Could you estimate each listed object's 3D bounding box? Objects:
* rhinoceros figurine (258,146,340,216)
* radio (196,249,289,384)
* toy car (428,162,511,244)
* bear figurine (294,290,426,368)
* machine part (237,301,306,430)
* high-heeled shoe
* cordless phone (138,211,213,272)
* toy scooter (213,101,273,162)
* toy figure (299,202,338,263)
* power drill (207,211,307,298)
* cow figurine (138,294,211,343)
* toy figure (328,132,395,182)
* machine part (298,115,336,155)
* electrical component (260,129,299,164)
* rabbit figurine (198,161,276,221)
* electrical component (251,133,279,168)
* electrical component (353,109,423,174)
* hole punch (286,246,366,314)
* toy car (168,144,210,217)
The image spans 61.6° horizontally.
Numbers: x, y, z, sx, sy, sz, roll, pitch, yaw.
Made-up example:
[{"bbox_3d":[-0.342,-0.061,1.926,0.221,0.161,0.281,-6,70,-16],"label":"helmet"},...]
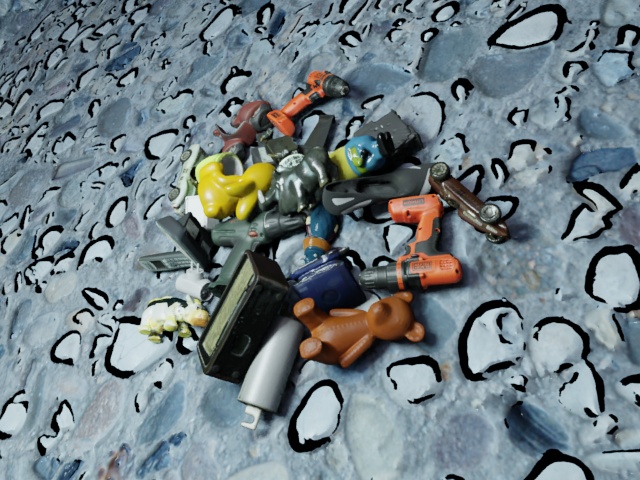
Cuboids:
[{"bbox_3d":[-0.050,-0.112,1.089,0.190,0.073,0.112,-37,86,30],"label":"rhinoceros figurine"},{"bbox_3d":[-0.148,0.145,1.011,0.229,0.073,0.131,-63,25,9],"label":"radio"},{"bbox_3d":[0.270,-0.065,0.989,0.053,0.089,0.202,-37,53,0],"label":"toy car"},{"bbox_3d":[0.071,0.146,0.937,0.196,0.131,0.120,-24,50,19],"label":"bear figurine"},{"bbox_3d":[-0.088,0.228,0.997,0.079,0.079,0.243,5,64,29],"label":"machine part"},{"bbox_3d":[0.124,-0.117,1.056,0.249,0.145,0.086,-32,53,8],"label":"high-heeled shoe"},{"bbox_3d":[-0.347,0.015,1.210,0.184,0.146,0.089,-10,50,19],"label":"cordless phone"},{"bbox_3d":[-0.206,-0.287,1.371,0.135,0.075,0.184,32,83,38],"label":"toy scooter"},{"bbox_3d":[-0.001,-0.004,1.105,0.064,0.057,0.154,4,64,22],"label":"toy figure"},{"bbox_3d":[-0.147,0.029,1.146,0.232,0.086,0.207,0,65,28],"label":"power drill"},{"bbox_3d":[-0.305,0.158,1.158,0.167,0.068,0.098,-14,50,18],"label":"cow figurine"},{"bbox_3d":[0.069,-0.158,1.097,0.180,0.082,0.089,-18,68,37],"label":"toy figure"},{"bbox_3d":[-0.006,-0.234,1.261,0.084,0.039,0.139,13,70,38],"label":"machine part"},{"bbox_3d":[-0.092,-0.211,1.229,0.078,0.045,0.102,-19,57,-14],"label":"electrical component"},{"bbox_3d":[-0.178,-0.118,1.178,0.173,0.121,0.162,-20,25,8],"label":"rabbit figurine"},{"bbox_3d":[-0.127,-0.199,1.277,0.075,0.047,0.119,-15,53,-13],"label":"electrical component"},{"bbox_3d":[0.137,-0.206,1.159,0.134,0.058,0.115,-37,50,2],"label":"electrical component"},{"bbox_3d":[0.016,0.086,1.013,0.142,0.115,0.092,-25,61,12],"label":"hole punch"},{"bbox_3d":[-0.322,-0.146,1.341,0.056,0.073,0.202,-6,59,24],"label":"toy car"}]
